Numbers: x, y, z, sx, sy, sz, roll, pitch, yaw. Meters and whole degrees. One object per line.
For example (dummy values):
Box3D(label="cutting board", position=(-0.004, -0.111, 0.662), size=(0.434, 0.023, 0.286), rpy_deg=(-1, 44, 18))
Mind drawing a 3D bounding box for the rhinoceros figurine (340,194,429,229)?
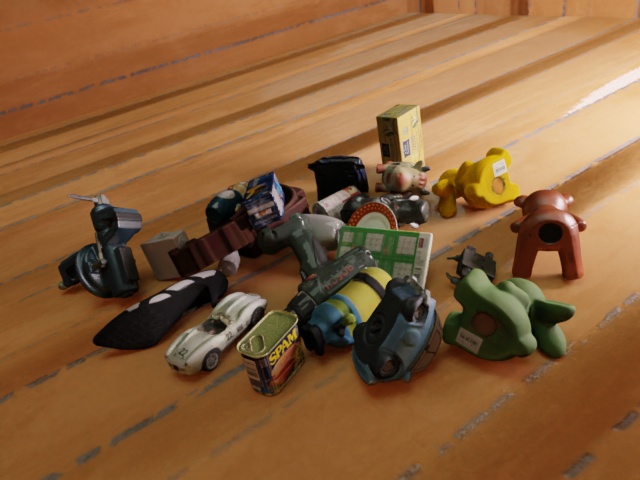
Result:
Box3D(label="rhinoceros figurine", position=(0.135, -0.063, 1.109), size=(0.191, 0.073, 0.112), rpy_deg=(4, 2, 31))

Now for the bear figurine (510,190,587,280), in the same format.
Box3D(label="bear figurine", position=(0.405, -0.017, 0.970), size=(0.120, 0.131, 0.196), rpy_deg=(0, 14, 17))

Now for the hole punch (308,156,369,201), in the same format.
Box3D(label="hole punch", position=(0.054, -0.149, 1.292), size=(0.142, 0.115, 0.092), rpy_deg=(4, 25, 24))

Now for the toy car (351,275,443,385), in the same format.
Box3D(label="toy car", position=(0.122, 0.137, 0.780), size=(0.103, 0.161, 0.109), rpy_deg=(27, 10, -24))

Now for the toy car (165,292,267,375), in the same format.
Box3D(label="toy car", position=(-0.170, 0.151, 0.909), size=(0.074, 0.056, 0.202), rpy_deg=(12, 38, 34))

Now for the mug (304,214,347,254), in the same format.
Box3D(label="mug", position=(-0.002, -0.003, 1.081), size=(0.107, 0.080, 0.109), rpy_deg=(-4, 59, 37))

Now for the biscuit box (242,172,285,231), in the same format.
Box3D(label="biscuit box", position=(-0.110, -0.083, 1.071), size=(0.063, 0.059, 0.203), rpy_deg=(-22, 17, 3))

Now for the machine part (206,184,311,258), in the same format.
Box3D(label="machine part", position=(-0.138, -0.053, 1.216), size=(0.201, 0.087, 0.201), rpy_deg=(15, 41, 37))

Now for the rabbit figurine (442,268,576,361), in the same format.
Box3D(label="rabbit figurine", position=(0.288, 0.099, 0.790), size=(0.159, 0.121, 0.170), rpy_deg=(20, 27, 36))

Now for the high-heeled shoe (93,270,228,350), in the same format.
Box3D(label="high-heeled shoe", position=(-0.290, 0.117, 0.993), size=(0.249, 0.086, 0.145), rpy_deg=(-15, 25, -11))

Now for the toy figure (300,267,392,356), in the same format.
Box3D(label="toy figure", position=(0.050, 0.113, 0.867), size=(0.180, 0.089, 0.082), rpy_deg=(-27, 42, -30))

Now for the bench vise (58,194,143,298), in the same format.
Box3D(label="bench vise", position=(-0.466, 0.031, 1.105), size=(0.241, 0.223, 0.129), rpy_deg=(-26, -1, 26))

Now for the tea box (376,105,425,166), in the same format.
Box3D(label="tea box", position=(0.202, -0.239, 1.331), size=(0.068, 0.169, 0.098), rpy_deg=(17, 41, 39))

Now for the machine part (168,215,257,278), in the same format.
Box3D(label="machine part", position=(-0.204, 0.010, 1.029), size=(0.179, 0.056, 0.179), rpy_deg=(-27, 7, 4))

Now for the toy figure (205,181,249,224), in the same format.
Box3D(label="toy figure", position=(-0.182, -0.087, 1.152), size=(0.064, 0.057, 0.154), rpy_deg=(38, 42, 4))

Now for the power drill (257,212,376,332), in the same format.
Box3D(label="power drill", position=(-0.034, 0.053, 0.963), size=(0.232, 0.085, 0.207), rpy_deg=(-30, 48, -15))

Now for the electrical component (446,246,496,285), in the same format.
Box3D(label="electrical component", position=(0.266, 0.050, 0.949), size=(0.078, 0.045, 0.102), rpy_deg=(22, 37, 0))

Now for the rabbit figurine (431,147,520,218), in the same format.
Box3D(label="rabbit figurine", position=(0.317, -0.112, 1.164), size=(0.162, 0.121, 0.173), rpy_deg=(-34, 22, -18))

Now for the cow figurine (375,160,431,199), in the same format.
Box3D(label="cow figurine", position=(0.191, -0.138, 1.212), size=(0.127, 0.085, 0.195), rpy_deg=(3, 10, 17))
